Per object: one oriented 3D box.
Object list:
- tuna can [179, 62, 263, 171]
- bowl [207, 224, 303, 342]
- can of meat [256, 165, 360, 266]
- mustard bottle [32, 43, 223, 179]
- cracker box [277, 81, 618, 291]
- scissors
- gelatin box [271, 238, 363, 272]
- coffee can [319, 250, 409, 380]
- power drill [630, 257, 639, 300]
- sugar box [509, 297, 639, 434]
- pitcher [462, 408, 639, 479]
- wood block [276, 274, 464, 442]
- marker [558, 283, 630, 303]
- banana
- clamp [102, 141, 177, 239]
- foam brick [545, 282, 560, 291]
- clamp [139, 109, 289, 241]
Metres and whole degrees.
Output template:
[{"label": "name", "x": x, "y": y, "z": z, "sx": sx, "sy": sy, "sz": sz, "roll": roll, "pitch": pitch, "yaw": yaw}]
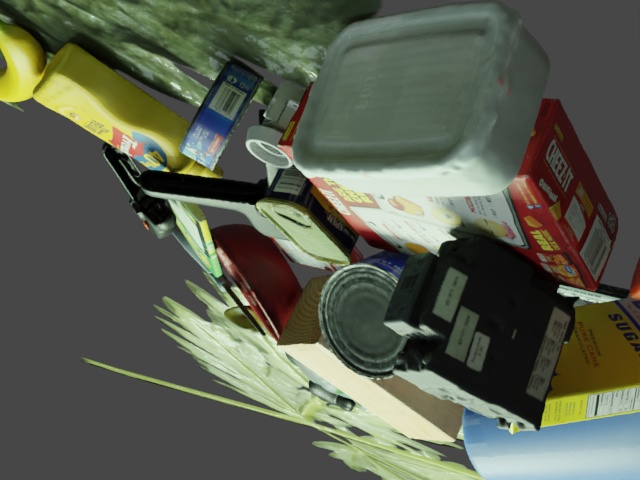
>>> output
[{"label": "tuna can", "x": -0.081, "y": -0.102, "z": 0.870, "sx": 0.033, "sy": 0.086, "sz": 0.086, "roll": 29, "pitch": 161, "yaw": -7}, {"label": "bowl", "x": -0.067, "y": 0.038, "z": 1.214, "sx": 0.162, "sy": 0.055, "sz": 0.162, "roll": 55, "pitch": 171, "yaw": 13}, {"label": "can of meat", "x": 0.003, "y": -0.040, "z": 0.929, "sx": 0.058, "sy": 0.084, "sz": 0.102, "roll": 9, "pitch": 156, "yaw": 40}, {"label": "mustard bottle", "x": -0.174, "y": -0.109, "z": 1.013, "sx": 0.191, "sy": 0.058, "sz": 0.096, "roll": 33, "pitch": 160, "yaw": -21}, {"label": "cracker box", "x": 0.100, "y": -0.045, "z": 0.810, "sx": 0.214, "sy": 0.072, "sz": 0.164, "roll": 12, "pitch": 157, "yaw": 38}, {"label": "scissors", "x": -0.117, "y": 0.051, "z": 1.315, "sx": 0.202, "sy": 0.016, "sz": 0.096, "roll": 47, "pitch": -177, "yaw": 19}, {"label": "gelatin box", "x": -0.007, "y": 0.001, "z": 1.140, "sx": 0.089, "sy": 0.030, "sz": 0.073, "roll": 12, "pitch": 155, "yaw": 36}, {"label": "coffee can", "x": 0.080, "y": 0.054, "z": 0.949, "sx": 0.103, "sy": 0.103, "sz": 0.140, "roll": 13, "pitch": -160, "yaw": 34}, {"label": "power drill", "x": 0.331, "y": 0.048, "z": 0.786, "sx": 0.187, "sy": 0.057, "sz": 0.184, "roll": 22, "pitch": 158, "yaw": 1}, {"label": "sugar box", "x": 0.227, "y": 0.097, "z": 0.867, "sx": 0.176, "sy": 0.093, "sz": 0.048, "roll": -12, "pitch": 134, "yaw": 0}, {"label": "pitcher", "x": 0.264, "y": 0.177, "z": 1.001, "sx": 0.144, "sy": 0.149, "sz": 0.243, "roll": -1, "pitch": 168, "yaw": -45}, {"label": "wood block", "x": 0.068, "y": 0.131, "z": 1.175, "sx": 0.206, "sy": 0.090, "sz": 0.090, "roll": 37, "pitch": 156, "yaw": -23}, {"label": "marker", "x": 0.233, "y": 0.044, "z": 0.956, "sx": 0.121, "sy": 0.020, "sz": 0.020, "roll": 14, "pitch": 158, "yaw": 32}, {"label": "banana", "x": -0.302, "y": -0.172, "z": 1.055, "sx": 0.069, "sy": 0.037, "sz": 0.198, "roll": 46, "pitch": 158, "yaw": -4}, {"label": "clamp", "x": -0.192, "y": -0.037, "z": 1.213, "sx": 0.120, "sy": 0.039, "sz": 0.171, "roll": 57, "pitch": 174, "yaw": 19}, {"label": "foam brick", "x": 0.173, "y": 0.041, "z": 0.936, "sx": 0.053, "sy": 0.078, "sz": 0.051, "roll": 8, "pitch": 154, "yaw": 38}, {"label": "clamp", "x": -0.041, "y": -0.047, "z": 1.004, "sx": 0.209, "sy": 0.036, "sz": 0.165, "roll": 26, "pitch": 142, "yaw": -35}]
